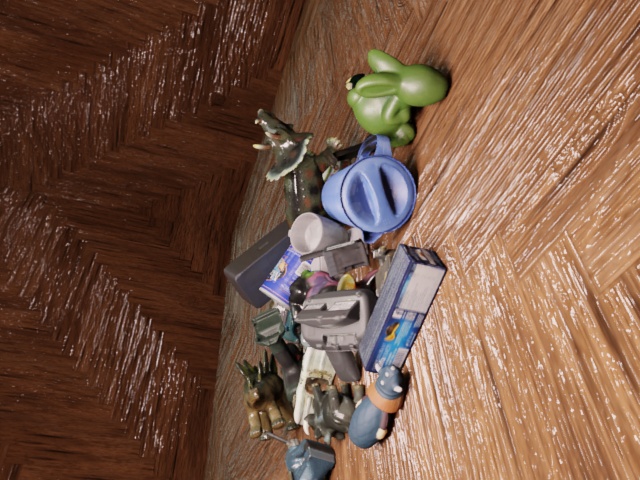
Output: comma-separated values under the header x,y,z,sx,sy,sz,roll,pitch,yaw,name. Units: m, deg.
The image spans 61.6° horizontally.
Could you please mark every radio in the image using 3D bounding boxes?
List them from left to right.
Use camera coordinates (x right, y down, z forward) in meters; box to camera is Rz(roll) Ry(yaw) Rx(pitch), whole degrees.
x,y,z,sx,sy,sz,roll,pitch,yaw,name
-0.127,0.065,1.429,0.073,0.229,0.131,27,150,51,radio

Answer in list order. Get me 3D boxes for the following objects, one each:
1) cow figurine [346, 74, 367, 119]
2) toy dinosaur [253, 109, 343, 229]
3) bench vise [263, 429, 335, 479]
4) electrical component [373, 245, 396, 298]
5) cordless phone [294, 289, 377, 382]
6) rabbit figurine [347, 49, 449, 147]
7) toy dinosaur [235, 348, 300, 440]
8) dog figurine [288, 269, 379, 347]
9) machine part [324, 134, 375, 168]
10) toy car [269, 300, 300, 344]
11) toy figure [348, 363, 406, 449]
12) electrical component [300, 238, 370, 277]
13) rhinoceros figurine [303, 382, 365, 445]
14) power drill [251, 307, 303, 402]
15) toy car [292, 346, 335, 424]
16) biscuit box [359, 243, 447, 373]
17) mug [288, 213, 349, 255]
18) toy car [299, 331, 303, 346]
x,y,z,sx,sy,sz,roll,pitch,yaw,name
0.104,-0.293,1.124,0.167,0.098,0.068,-96,29,-51,cow figurine
-0.031,-0.087,1.160,0.192,0.131,0.404,-42,-52,-48,toy dinosaur
-0.059,0.500,1.010,0.240,0.128,0.224,-55,40,13,bench vise
0.112,0.057,0.910,0.078,0.045,0.102,125,153,-53,electrical component
0.051,0.179,0.935,0.147,0.184,0.089,-10,25,35,cordless phone
0.137,-0.258,0.919,0.170,0.159,0.121,-14,54,57,rabbit figurine
-0.123,0.375,1.305,0.471,0.105,0.198,81,172,-68,toy dinosaur
0.032,0.102,1.037,0.219,0.108,0.192,-57,45,45,dog figurine
0.075,-0.182,1.092,0.039,0.139,0.084,68,157,5,machine part
-0.085,0.192,1.436,0.109,0.103,0.161,-168,88,-74,toy car
0.090,0.247,0.815,0.058,0.064,0.154,-26,-36,-60,toy figure
0.027,0.035,0.963,0.075,0.119,0.047,-102,-6,-85,electrical component
0.025,0.319,0.993,0.190,0.073,0.112,135,134,-62,rhinoceros figurine
-0.090,0.263,1.279,0.232,0.086,0.207,-115,6,-60,power drill
-0.006,0.285,1.115,0.056,0.073,0.201,-173,95,-79,toy car
0.119,0.109,0.811,0.063,0.059,0.202,-109,34,-61,biscuit box
-0.002,-0.003,1.057,0.110,0.107,0.080,-5,77,43,mug
-0.019,0.235,1.250,0.202,0.053,0.089,-104,32,-62,toy car
